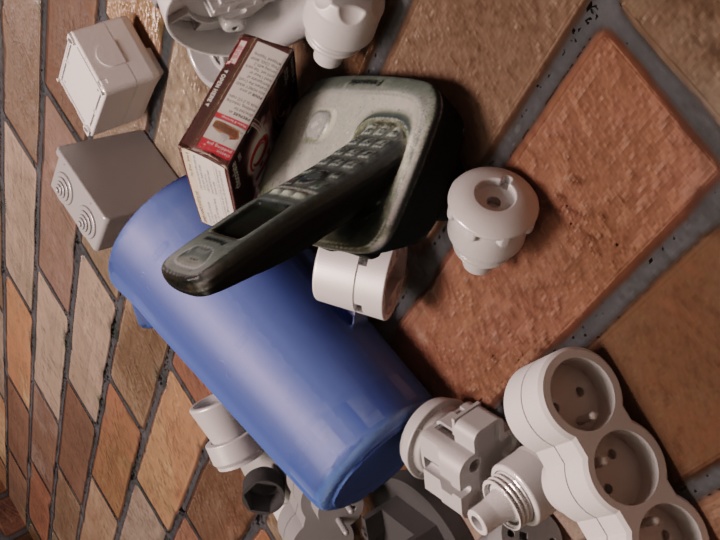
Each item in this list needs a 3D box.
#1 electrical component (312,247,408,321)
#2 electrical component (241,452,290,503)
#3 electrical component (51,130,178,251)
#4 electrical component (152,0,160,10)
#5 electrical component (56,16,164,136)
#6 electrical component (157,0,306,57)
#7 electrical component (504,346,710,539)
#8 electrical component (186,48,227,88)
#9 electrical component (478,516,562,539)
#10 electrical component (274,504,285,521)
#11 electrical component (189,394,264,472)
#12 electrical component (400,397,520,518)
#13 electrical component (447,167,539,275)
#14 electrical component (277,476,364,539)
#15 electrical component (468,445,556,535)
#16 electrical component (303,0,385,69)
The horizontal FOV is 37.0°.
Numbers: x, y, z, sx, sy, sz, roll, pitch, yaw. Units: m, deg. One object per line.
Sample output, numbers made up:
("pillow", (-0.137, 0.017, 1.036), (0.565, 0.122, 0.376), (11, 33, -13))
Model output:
("electrical component", (0.000, 0.000, 0.679), (0.047, 0.055, 0.055), (13, 132, 13))
("electrical component", (-0.069, 0.142, 0.923), (0.108, 0.056, 0.109), (63, 151, 2))
("electrical component", (-0.213, -0.070, 0.949), (0.099, 0.100, 0.048), (52, 137, 21))
("electrical component", (-0.135, -0.214, 0.763), (0.040, 0.040, 0.046), (-22, 88, 62))
("electrical component", (-0.211, -0.161, 0.908), (0.061, 0.061, 0.096), (60, 151, 7))
("electrical component", (-0.073, -0.169, 0.639), (0.064, 0.099, 0.099), (63, 152, 14))
("electrical component", (0.124, 0.113, 0.585), (0.138, 0.052, 0.074), (60, 152, 6))
("electrical component", (-0.085, -0.152, 0.721), (0.055, 0.047, 0.055), (39, 143, 38))
("electrical component", (0.100, 0.180, 0.688), (0.045, 0.045, 0.055), (53, 150, 19))
("electrical component", (-0.031, 0.229, 0.943), (0.076, 0.047, 0.066), (62, 150, 1))
("electrical component", (-0.106, 0.128, 0.865), (0.045, 0.045, 0.055), (-8, 107, 60))
("electrical component", (0.063, 0.116, 0.685), (0.057, 0.058, 0.078), (28, 136, 43))
("electrical component", (0.068, -0.021, 0.579), (0.048, 0.048, 0.062), (49, 155, 25))
("electrical component", (-0.021, 0.173, 0.824), (0.073, 0.052, 0.138), (-134, 52, -59))
("electrical component", (0.093, 0.134, 0.642), (0.043, 0.062, 0.043), (45, 152, 32))
("electrical component", (-0.012, -0.141, 0.614), (0.043, 0.043, 0.062), (54, 151, 17))
